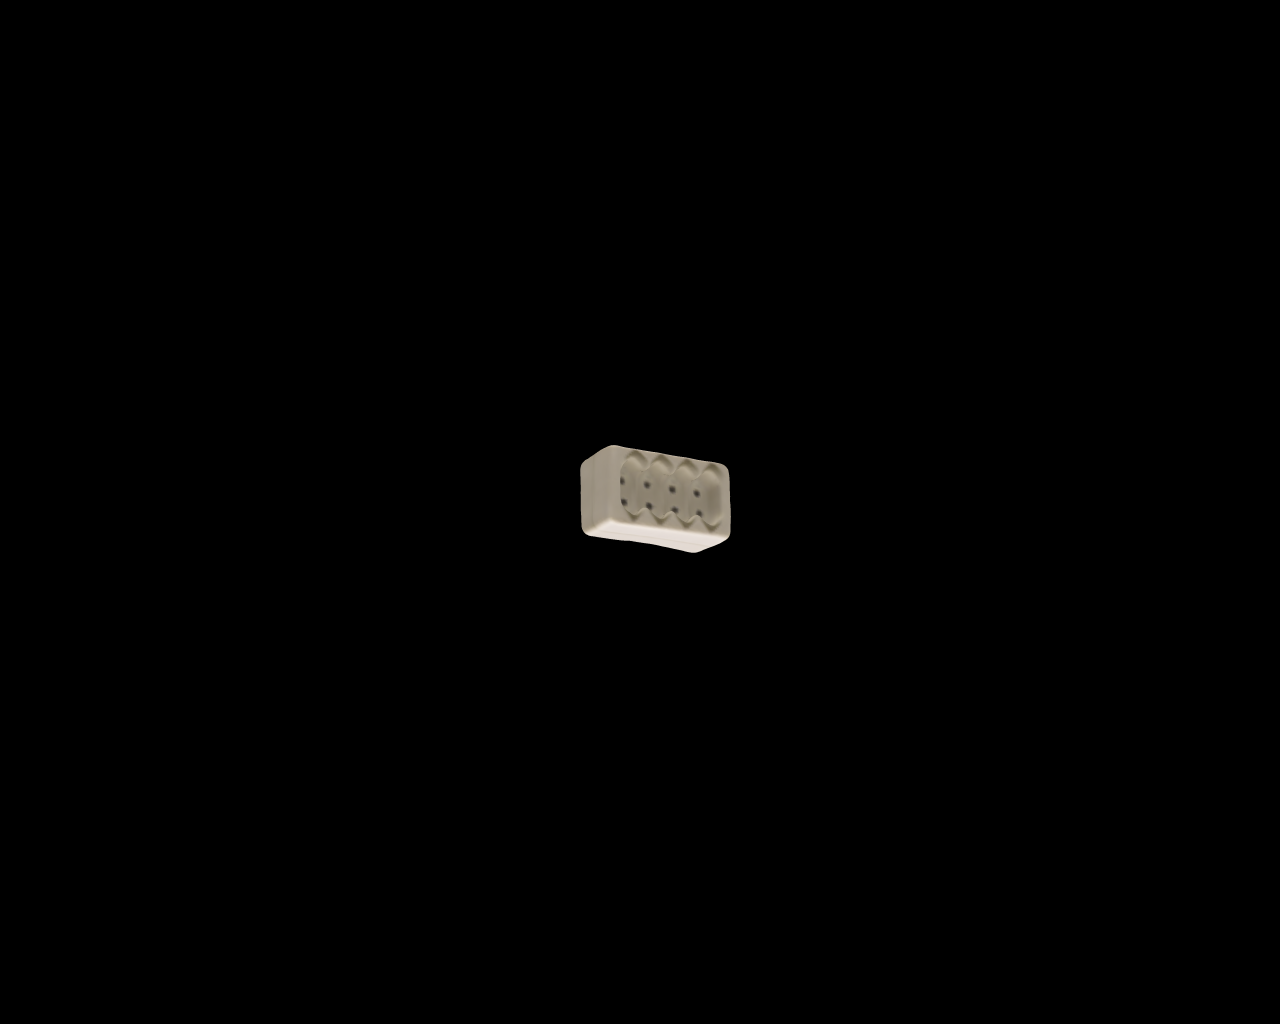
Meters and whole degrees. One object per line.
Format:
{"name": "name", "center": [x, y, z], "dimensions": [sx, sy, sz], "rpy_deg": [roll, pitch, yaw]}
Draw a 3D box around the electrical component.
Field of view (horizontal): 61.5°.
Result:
{"name": "electrical component", "center": [0.001, -0.003, 0.650], "dimensions": [0.083, 0.047, 0.075], "rpy_deg": [9, -19, -29]}
